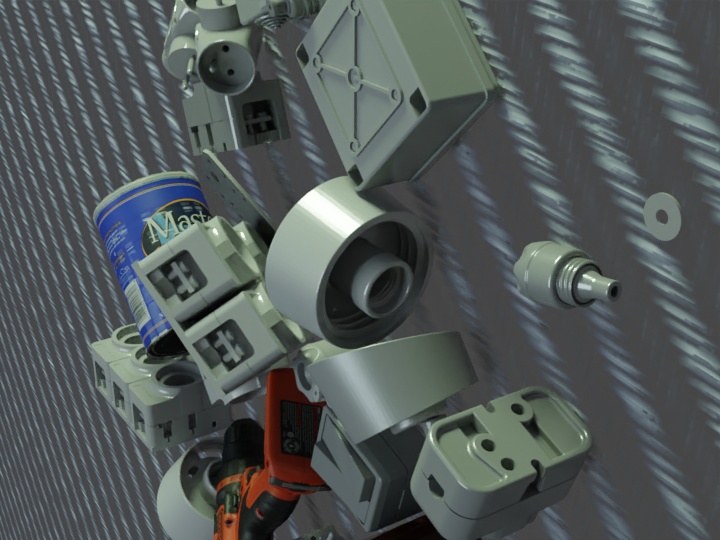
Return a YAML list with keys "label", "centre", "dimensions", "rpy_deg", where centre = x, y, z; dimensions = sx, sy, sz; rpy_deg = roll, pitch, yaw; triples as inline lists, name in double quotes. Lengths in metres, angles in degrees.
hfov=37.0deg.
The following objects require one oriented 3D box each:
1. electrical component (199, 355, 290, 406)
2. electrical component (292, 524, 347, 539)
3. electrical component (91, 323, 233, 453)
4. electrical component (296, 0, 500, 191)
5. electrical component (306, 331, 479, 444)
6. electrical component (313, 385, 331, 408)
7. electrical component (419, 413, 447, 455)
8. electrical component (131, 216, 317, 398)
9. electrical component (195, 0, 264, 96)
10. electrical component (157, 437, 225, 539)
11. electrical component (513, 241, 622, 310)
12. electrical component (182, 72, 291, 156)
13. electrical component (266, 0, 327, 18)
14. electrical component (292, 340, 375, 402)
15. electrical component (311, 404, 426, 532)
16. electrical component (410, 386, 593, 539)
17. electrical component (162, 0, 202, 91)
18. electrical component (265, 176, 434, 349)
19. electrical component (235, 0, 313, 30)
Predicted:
- label: "electrical component"
  centre: [-0.104, 0.085, 0.958]
  dimensions: [0.089, 0.050, 0.055]
  rpy_deg: [-41, 67, 57]
- label: "electrical component"
  centre: [-0.027, 0.248, 0.907]
  dimensions: [0.065, 0.047, 0.076]
  rpy_deg: [55, 144, 30]
- label: "electrical component"
  centre: [-0.204, 0.112, 1.096]
  dimensions: [0.150, 0.089, 0.061]
  rpy_deg: [32, 129, 49]
- label: "electrical component"
  centre: [0.019, -0.120, 0.654]
  dimensions: [0.109, 0.056, 0.108]
  rpy_deg: [-45, 65, 56]
- label: "electrical component"
  centre: [0.024, 0.069, 0.693]
  dimensions: [0.064, 0.099, 0.099]
  rpy_deg: [63, 148, 8]
- label: "electrical component"
  centre: [0.005, 0.086, 0.757]
  dimensions: [0.040, 0.078, 0.040]
  rpy_deg: [-179, 90, -66]
- label: "electrical component"
  centre: [0.059, 0.127, 0.712]
  dimensions: [0.043, 0.043, 0.062]
  rpy_deg: [-23, 86, 60]
- label: "electrical component"
  centre: [-0.089, 0.023, 0.792]
  dimensions: [0.105, 0.060, 0.186]
  rpy_deg: [56, -176, 2]
- label: "electrical component"
  centre: [-0.099, -0.181, 0.795]
  dimensions: [0.077, 0.044, 0.079]
  rpy_deg: [-90, -8, -56]
- label: "electrical component"
  centre: [-0.138, 0.212, 1.025]
  dimensions: [0.099, 0.099, 0.064]
  rpy_deg: [61, 141, 23]
- label: "electrical component"
  centre: [0.114, 0.005, 0.578]
  dimensions: [0.061, 0.035, 0.035]
  rpy_deg: [19, 119, 52]
- label: "electrical component"
  centre: [-0.100, -0.125, 0.857]
  dimensions: [0.089, 0.050, 0.055]
  rpy_deg: [3, 107, 58]
- label: "electrical component"
  centre: [-0.022, -0.179, 0.682]
  dimensions: [0.040, 0.078, 0.040]
  rpy_deg: [54, 160, 30]
- label: "electrical component"
  centre: [-0.015, 0.070, 0.791]
  dimensions: [0.043, 0.062, 0.043]
  rpy_deg: [32, 129, 49]
- label: "electrical component"
  centre: [0.005, 0.134, 0.789]
  dimensions: [0.096, 0.061, 0.061]
  rpy_deg: [48, 141, 38]
- label: "electrical component"
  centre: [0.080, 0.114, 0.621]
  dimensions: [0.053, 0.095, 0.059]
  rpy_deg: [51, 142, 35]
- label: "electrical component"
  centre: [-0.136, -0.182, 0.878]
  dimensions: [0.077, 0.044, 0.079]
  rpy_deg: [123, 156, -52]
- label: "electrical component"
  centre: [0.000, 0.000, 0.696]
  dimensions: [0.060, 0.108, 0.108]
  rpy_deg: [35, 132, 40]
- label: "electrical component"
  centre: [-0.055, -0.221, 0.739]
  dimensions: [0.100, 0.048, 0.099]
  rpy_deg: [-7, 98, 60]
